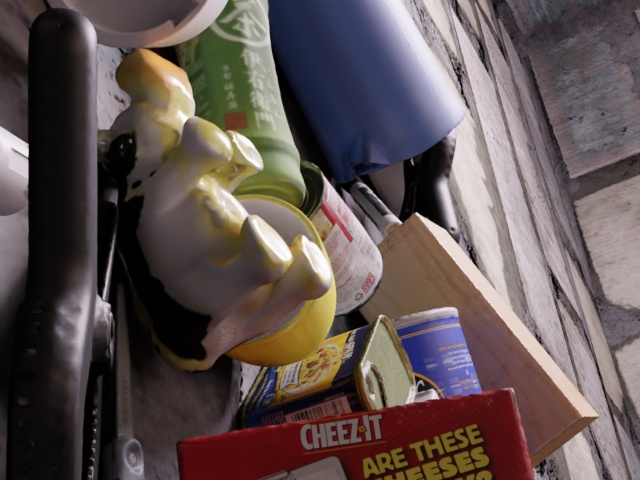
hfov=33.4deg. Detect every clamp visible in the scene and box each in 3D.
[{"bbox_3d":[0.105,-0.054,1.002,0.039,0.120,0.171,10,81,-24],"label":"clamp"},{"bbox_3d":[-0.101,0.037,0.433,0.165,0.036,0.210,107,-17,-71],"label":"clamp"}]

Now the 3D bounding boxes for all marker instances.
[{"bbox_3d":[0.044,-0.032,0.939,0.020,0.020,0.121,58,-2,-31],"label":"marker"}]

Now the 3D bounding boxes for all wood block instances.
[{"bbox_3d":[0.119,0.088,0.866,0.206,0.090,0.090,53,11,21],"label":"wood block"}]

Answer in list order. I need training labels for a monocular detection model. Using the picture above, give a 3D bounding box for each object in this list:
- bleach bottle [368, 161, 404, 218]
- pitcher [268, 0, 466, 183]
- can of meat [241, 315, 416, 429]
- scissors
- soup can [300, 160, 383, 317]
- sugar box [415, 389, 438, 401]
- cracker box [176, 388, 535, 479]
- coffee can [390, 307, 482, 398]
[{"bbox_3d":[0.064,-0.109,1.083,0.251,0.068,0.102,69,23,-12],"label":"bleach bottle"},{"bbox_3d":[0.020,-0.186,0.936,0.243,0.145,0.149,61,-10,-16],"label":"pitcher"},{"bbox_3d":[0.006,0.097,0.648,0.057,0.084,0.102,65,18,-13],"label":"can of meat"},{"bbox_3d":[-0.095,0.102,0.462,0.096,0.016,0.202,31,41,-63],"label":"scissors"},{"bbox_3d":[-0.005,0.001,0.749,0.102,0.069,0.068,51,25,-44],"label":"soup can"},{"bbox_3d":[0.026,0.158,0.627,0.048,0.093,0.176,64,18,-18],"label":"sugar box"},{"bbox_3d":[0.028,0.187,0.472,0.072,0.164,0.214,79,2,-58],"label":"cracker box"},{"bbox_3d":[0.071,0.130,0.769,0.102,0.103,0.140,14,57,-68],"label":"coffee can"}]
